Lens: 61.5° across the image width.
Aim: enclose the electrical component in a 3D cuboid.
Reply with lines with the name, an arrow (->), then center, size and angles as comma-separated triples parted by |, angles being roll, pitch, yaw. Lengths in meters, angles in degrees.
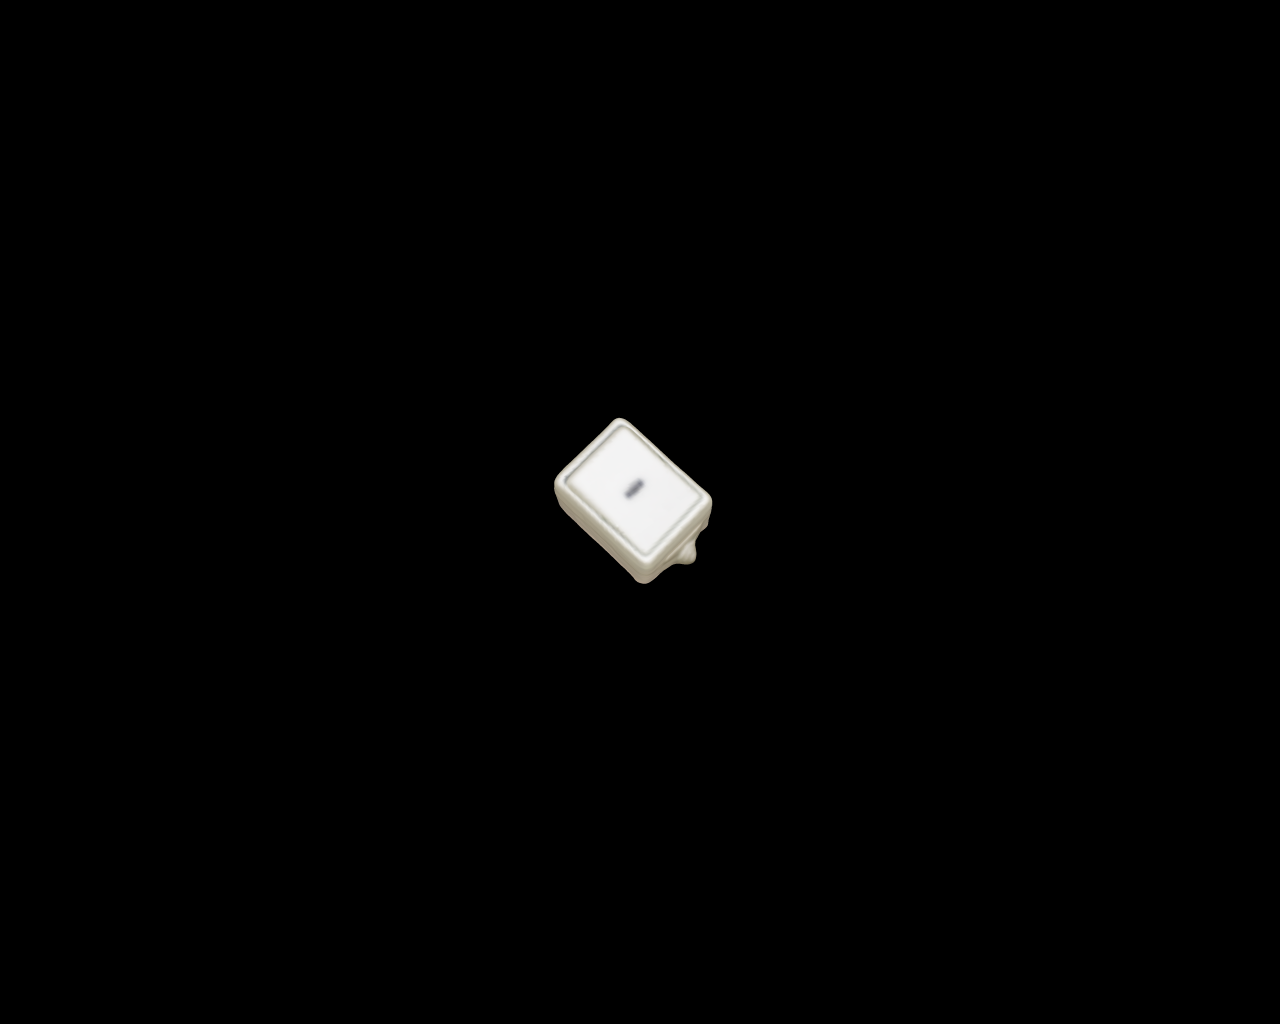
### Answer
electrical component -> 0.001, -0.003, 0.650 | 0.096, 0.062, 0.061 | 43, -12, 11
